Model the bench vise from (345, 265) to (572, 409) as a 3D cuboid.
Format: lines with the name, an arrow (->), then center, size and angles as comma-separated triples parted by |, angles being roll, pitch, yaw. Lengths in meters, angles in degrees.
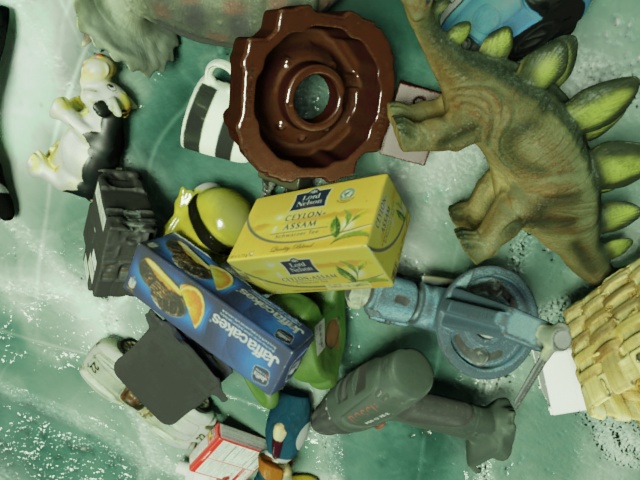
bench vise -> 0.147, 0.074, 0.551 | 0.223, 0.241, 0.129 | 27, 84, -14

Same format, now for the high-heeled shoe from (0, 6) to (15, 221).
high-heeled shoe -> -0.396, -0.154, 0.658 | 0.145, 0.086, 0.248 | -28, 122, -15

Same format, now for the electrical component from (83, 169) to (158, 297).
electrical component -> -0.238, 0.001, 0.631 | 0.058, 0.115, 0.134 | 4, 130, -32

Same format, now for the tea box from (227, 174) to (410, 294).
tea box -> -0.001, -0.002, 0.562 | 0.170, 0.098, 0.068 | -9, 135, 32

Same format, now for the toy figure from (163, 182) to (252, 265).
toy figure -> -0.148, 0.012, 0.644 | 0.180, 0.082, 0.089 | -49, 67, 16

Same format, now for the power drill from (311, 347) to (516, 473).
power drill -> 0.112, 0.212, 0.654 | 0.207, 0.086, 0.232 | 23, 140, -3

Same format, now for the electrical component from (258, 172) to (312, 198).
electrical component -> -0.028, -0.084, 0.622 | 0.078, 0.045, 0.102 | 18, 108, 33

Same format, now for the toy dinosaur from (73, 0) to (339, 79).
toy dinosaur -> -0.083, -0.260, 0.543 | 0.405, 0.131, 0.192 | 4, 125, 0

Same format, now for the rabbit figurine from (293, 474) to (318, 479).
rabbit figurine -> -0.064, 0.403, 0.741 | 0.173, 0.122, 0.162 | 35, 107, 17

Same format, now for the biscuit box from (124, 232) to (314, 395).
biscuit box -> -0.106, 0.072, 0.558 | 0.203, 0.059, 0.062 | 32, 112, 14

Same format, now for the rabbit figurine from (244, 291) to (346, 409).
rabbit figurine -> -0.057, 0.116, 0.667 | 0.170, 0.121, 0.158 | 3, 115, 27

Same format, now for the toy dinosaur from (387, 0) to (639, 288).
toy dinosaur -> 0.215, -0.060, 0.520 | 0.199, 0.105, 0.470 | -30, 124, 20

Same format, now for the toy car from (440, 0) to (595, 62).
toy car -> 0.176, -0.228, 0.523 | 0.162, 0.109, 0.103 | -30, 76, 27

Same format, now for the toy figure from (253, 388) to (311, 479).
toy figure -> -0.054, 0.274, 0.704 | 0.058, 0.064, 0.154 | 13, 87, 42

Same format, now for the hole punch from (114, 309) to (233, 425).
hole punch -> -0.175, 0.150, 0.681 | 0.116, 0.092, 0.142 | -39, 91, 25

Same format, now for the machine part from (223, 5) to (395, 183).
machine part -> -0.010, -0.142, 0.533 | 0.179, 0.056, 0.179 | -11, 117, -21

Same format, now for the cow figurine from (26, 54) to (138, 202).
cow figurine -> -0.263, -0.126, 0.630 | 0.098, 0.068, 0.167 | 34, 112, -8

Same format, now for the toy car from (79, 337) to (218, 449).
toy car -> -0.231, 0.210, 0.733 | 0.202, 0.056, 0.073 | 39, 108, -4
